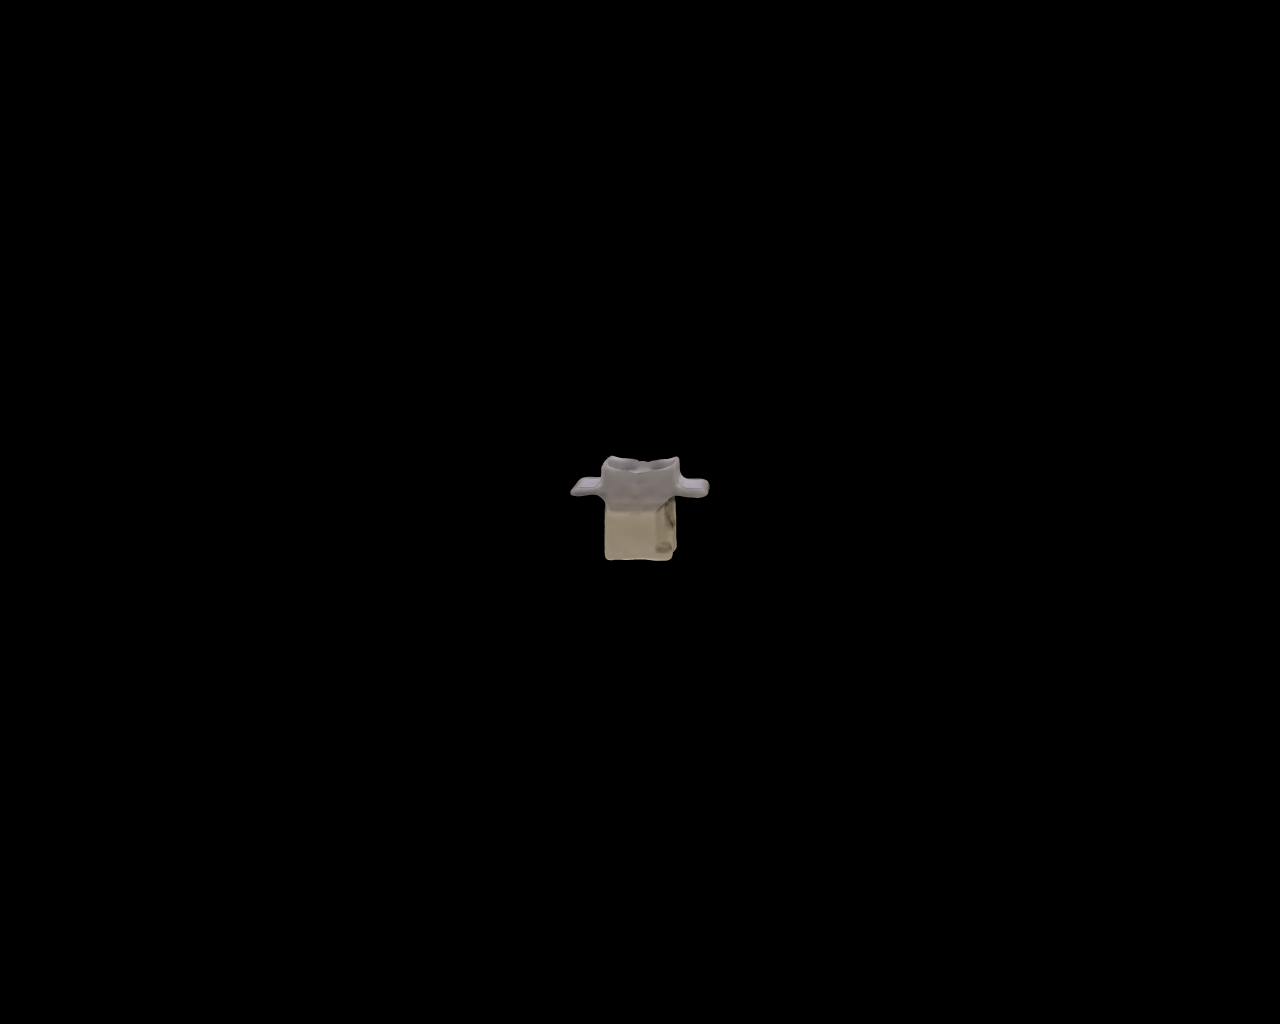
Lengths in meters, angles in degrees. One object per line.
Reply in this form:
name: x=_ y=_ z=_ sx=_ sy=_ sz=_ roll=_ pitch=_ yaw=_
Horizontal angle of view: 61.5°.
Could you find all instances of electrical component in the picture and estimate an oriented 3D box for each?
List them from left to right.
electrical component: x=0.001 y=-0.003 z=0.650 sx=0.081 sy=0.063 sz=0.042 roll=1 pitch=11 yaw=7
